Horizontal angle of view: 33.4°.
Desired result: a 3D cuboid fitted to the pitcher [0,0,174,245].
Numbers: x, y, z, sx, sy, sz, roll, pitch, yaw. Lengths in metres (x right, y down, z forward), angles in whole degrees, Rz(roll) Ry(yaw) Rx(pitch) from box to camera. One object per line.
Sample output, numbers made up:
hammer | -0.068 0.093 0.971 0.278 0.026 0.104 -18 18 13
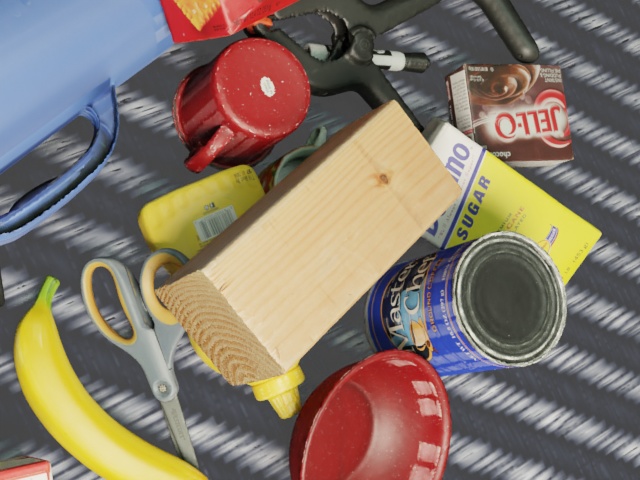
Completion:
pitcher | -0.210 -0.117 0.742 0.242 0.145 0.149 -40 134 -30

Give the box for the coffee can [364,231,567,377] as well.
coffee can | 0.112 0.056 0.849 0.102 0.141 0.103 5 77 -25

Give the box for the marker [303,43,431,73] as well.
marker | 0.043 -0.158 0.929 0.120 0.020 0.020 0 79 -26

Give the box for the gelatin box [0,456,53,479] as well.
gelatin box | -0.219 0.164 0.697 0.073 0.089 0.030 -8 85 -27

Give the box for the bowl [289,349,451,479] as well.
bowl | 0.029 0.157 0.818 0.161 0.055 0.162 -10 105 -41

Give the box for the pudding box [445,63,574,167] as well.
pudding box | 0.173 -0.112 0.970 0.113 0.039 0.090 -4 83 -25

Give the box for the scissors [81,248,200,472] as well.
scissors | -0.102 0.092 0.785 0.096 0.016 0.202 -31 93 13

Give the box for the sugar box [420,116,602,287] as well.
sugar box | 0.144 -0.019 0.916 0.176 0.048 0.093 32 96 -18

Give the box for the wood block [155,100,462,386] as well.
wood block | -0.005 0.001 0.767 0.205 0.090 0.091 -43 100 -30

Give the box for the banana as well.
banana | -0.159 0.122 0.761 0.069 0.037 0.198 -37 96 -15

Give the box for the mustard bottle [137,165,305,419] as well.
mustard bottle | -0.059 0.046 0.815 0.096 0.058 0.191 -24 90 -19

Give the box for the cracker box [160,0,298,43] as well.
cracker box | -0.062 -0.267 0.751 0.163 0.072 0.213 -36 118 -41

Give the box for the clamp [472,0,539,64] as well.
clamp | 0.156 -0.253 0.994 0.171 0.039 0.120 41 51 -10

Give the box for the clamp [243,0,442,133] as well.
clamp | 0.034 -0.171 0.891 0.209 0.036 0.164 16 86 -29

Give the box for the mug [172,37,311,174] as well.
mug | -0.065 -0.099 0.830 0.093 0.082 0.117 43 65 -12
